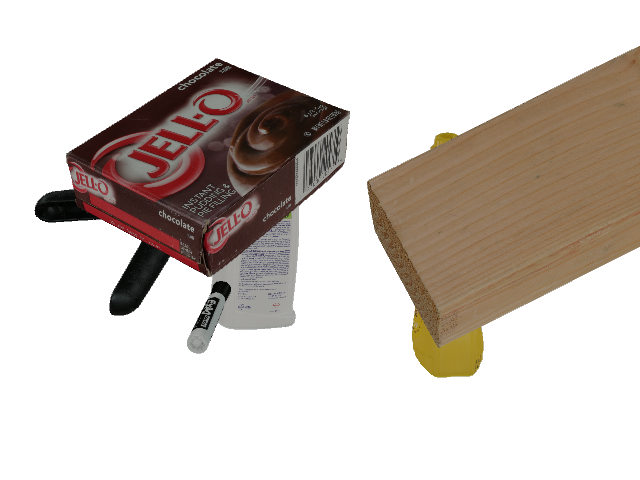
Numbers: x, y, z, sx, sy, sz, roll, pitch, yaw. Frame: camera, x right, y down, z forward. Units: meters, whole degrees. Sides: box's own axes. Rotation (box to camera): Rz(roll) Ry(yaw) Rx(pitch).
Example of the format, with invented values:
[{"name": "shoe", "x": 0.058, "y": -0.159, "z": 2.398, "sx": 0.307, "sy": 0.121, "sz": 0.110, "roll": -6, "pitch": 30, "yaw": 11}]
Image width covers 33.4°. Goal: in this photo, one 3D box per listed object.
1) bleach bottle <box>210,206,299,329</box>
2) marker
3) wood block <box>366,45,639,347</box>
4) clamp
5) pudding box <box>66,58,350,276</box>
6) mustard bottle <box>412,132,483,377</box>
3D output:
[{"name": "bleach bottle", "x": -0.063, "y": -0.027, "z": 1.205, "sx": 0.102, "sy": 0.251, "sz": 0.068, "roll": -1, "pitch": 20, "yaw": -32}, {"name": "marker", "x": -0.102, "y": 0.069, "z": 0.994, "sx": 0.020, "sy": 0.020, "sz": 0.121, "roll": 0, "pitch": 22, "yaw": 7}, {"name": "wood block", "x": 0.140, "y": -0.029, "z": 0.635, "sx": 0.206, "sy": 0.091, "sz": 0.090, "roll": -27, "pitch": -20, "yaw": -3}, {"name": "clamp", "x": -0.124, "y": -0.029, "z": 0.797, "sx": 0.171, "sy": 0.120, "sz": 0.039, "roll": -39, "pitch": -20, "yaw": -27}, {"name": "pudding box", "x": -0.053, "y": -0.040, "z": 0.528, "sx": 0.090, "sy": 0.039, "sz": 0.113, "roll": 26, "pitch": 45, "yaw": 27}, {"name": "mustard bottle", "x": 0.102, "y": 0.007, "z": 0.852, "sx": 0.058, "sy": 0.192, "sz": 0.096, "roll": -2, "pitch": 25, "yaw": 2}]
